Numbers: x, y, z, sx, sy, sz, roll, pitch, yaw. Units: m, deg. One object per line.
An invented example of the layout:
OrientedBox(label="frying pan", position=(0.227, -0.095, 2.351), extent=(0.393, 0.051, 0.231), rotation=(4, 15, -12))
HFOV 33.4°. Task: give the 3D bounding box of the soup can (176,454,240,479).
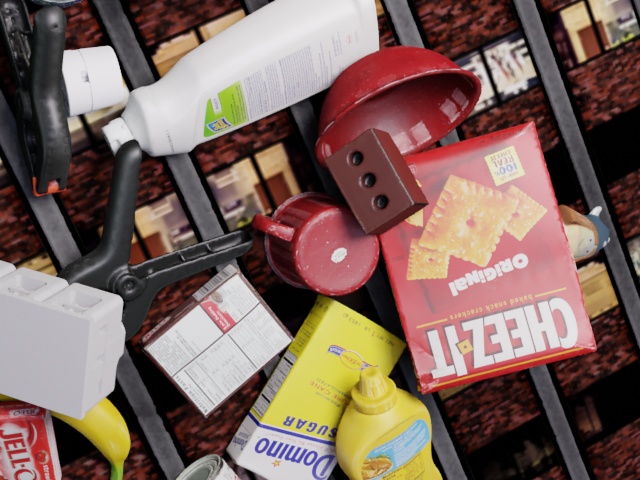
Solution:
OrientedBox(label="soup can", position=(-0.087, 0.257, 0.984), extent=(0.068, 0.069, 0.102), rotation=(-39, 106, -9))

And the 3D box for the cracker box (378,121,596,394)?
OrientedBox(label="cracker box", position=(0.141, 0.017, 0.972), extent=(0.164, 0.072, 0.214), rotation=(-15, 86, 4))

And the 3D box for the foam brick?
OrientedBox(label="foam brick", position=(0.049, -0.050, 0.922), extent=(0.053, 0.051, 0.078), rotation=(-33, 79, 19))

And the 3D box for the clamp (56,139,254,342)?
OrientedBox(label="clamp", position=(-0.163, 0.033, 0.937), extent=(0.164, 0.036, 0.210), rotation=(32, 97, -38))

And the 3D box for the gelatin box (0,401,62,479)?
OrientedBox(label="gelatin box", position=(-0.266, 0.181, 0.917), extent=(0.073, 0.030, 0.089), rotation=(-4, 119, -4))

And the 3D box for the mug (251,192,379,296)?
OrientedBox(label="mug", position=(-0.006, 0.001, 0.967), extent=(0.117, 0.082, 0.093), rotation=(23, 90, -19))

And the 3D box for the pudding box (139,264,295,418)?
OrientedBox(label="pudding box", position=(-0.094, 0.092, 0.976), extent=(0.113, 0.039, 0.090), rotation=(-40, 107, -7))

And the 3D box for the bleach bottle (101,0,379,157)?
OrientedBox(label="bleach bottle", position=(-0.072, -0.144, 0.923), extent=(0.250, 0.068, 0.102), rotation=(-27, 147, -11))

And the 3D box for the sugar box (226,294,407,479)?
OrientedBox(label="sugar box", position=(-0.003, 0.149, 1.007), extent=(0.093, 0.048, 0.176), rotation=(31, 86, -22))

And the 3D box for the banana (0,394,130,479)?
OrientedBox(label="banana", position=(-0.240, 0.147, 0.938), extent=(0.197, 0.037, 0.069), rotation=(34, 86, -18))

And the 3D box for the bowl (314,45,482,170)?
OrientedBox(label="bowl", position=(0.061, -0.125, 0.955), extent=(0.162, 0.162, 0.055), rotation=(-17, 69, -15))

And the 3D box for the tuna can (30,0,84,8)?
OrientedBox(label="tuna can", position=(-0.221, -0.239, 0.894), extent=(0.086, 0.034, 0.086), rotation=(-2, 98, -17))

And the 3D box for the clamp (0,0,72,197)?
OrientedBox(label="clamp", position=(-0.226, -0.118, 0.869), extent=(0.039, 0.120, 0.171), rotation=(-14, 106, -23))

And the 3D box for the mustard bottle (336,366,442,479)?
OrientedBox(label="mustard bottle", position=(0.062, 0.195, 0.993), extent=(0.096, 0.058, 0.191), rotation=(-28, 126, -22))
